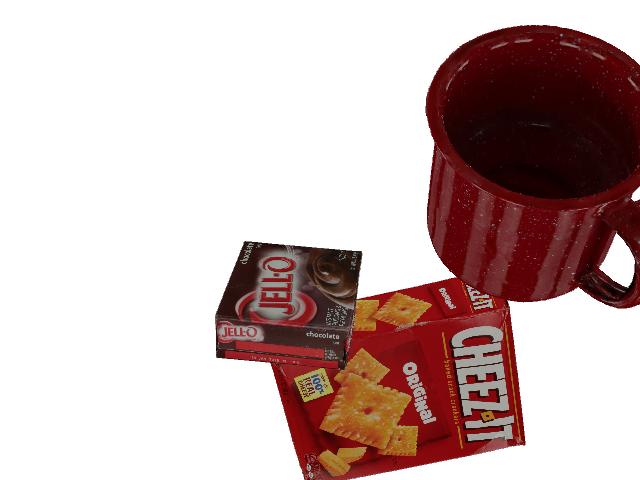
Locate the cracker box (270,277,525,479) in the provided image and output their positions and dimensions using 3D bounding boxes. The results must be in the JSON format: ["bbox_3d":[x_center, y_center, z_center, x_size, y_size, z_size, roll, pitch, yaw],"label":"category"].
[{"bbox_3d":[0.071,0.130,0.975,0.213,0.164,0.072,-11,32,3],"label":"cracker box"}]

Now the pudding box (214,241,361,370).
[{"bbox_3d":[-0.020,0.043,0.747,0.090,0.039,0.113,6,26,4],"label":"pudding box"}]

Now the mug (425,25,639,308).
[{"bbox_3d":[0.095,-0.020,0.438,0.093,0.117,0.081,-33,-28,-19],"label":"mug"}]

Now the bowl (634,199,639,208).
[{"bbox_3d":[0.396,0.003,1.125,0.162,0.055,0.162,-3,23,1],"label":"bowl"}]
